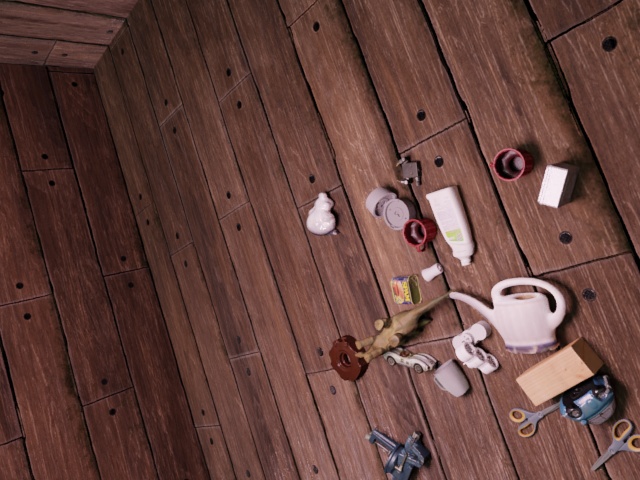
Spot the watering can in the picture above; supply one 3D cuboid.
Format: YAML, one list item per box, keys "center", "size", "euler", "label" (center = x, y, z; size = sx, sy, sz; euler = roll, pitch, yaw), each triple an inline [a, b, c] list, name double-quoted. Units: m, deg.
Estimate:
- center: [0.562, 0.228, 1.530]
  size: [0.345, 0.105, 0.225]
  euler: [-15, 88, 44]
  label: "watering can"

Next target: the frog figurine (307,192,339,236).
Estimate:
- center: [0.006, -0.101, 2.013]
  size: [0.139, 0.123, 0.157]
  euler: [36, 136, 57]
  label: "frog figurine"
